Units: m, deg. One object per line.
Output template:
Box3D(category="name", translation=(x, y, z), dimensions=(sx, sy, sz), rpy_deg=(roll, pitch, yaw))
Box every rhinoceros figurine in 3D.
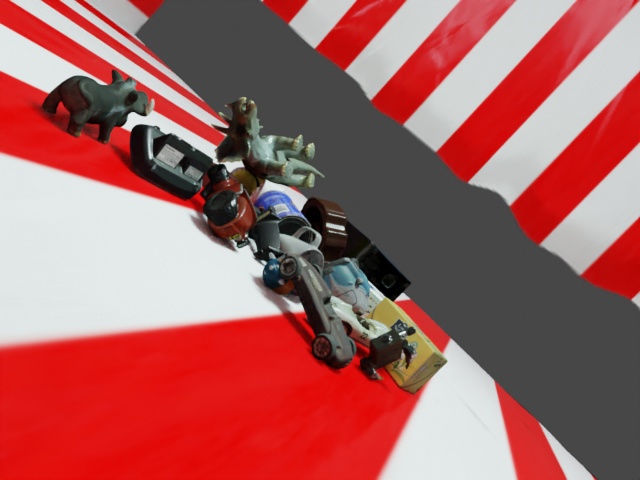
Box3D(category="rhinoceros figurine", translation=(-0.334, -0.213, 0.831), dimensions=(0.073, 0.112, 0.190), rpy_deg=(41, 15, 4))

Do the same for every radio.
Box3D(category="radio", translation=(0.113, 0.050, 1.253), dimensions=(0.229, 0.073, 0.131), rpy_deg=(41, 2, -45))

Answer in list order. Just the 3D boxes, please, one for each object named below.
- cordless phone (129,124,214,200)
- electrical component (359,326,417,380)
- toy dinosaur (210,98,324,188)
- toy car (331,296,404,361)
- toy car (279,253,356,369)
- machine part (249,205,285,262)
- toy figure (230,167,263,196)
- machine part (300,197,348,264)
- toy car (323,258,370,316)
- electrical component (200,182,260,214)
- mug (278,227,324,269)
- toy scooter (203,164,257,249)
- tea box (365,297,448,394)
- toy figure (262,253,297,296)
Box3D(category="cordless phone", translation=(-0.291, -0.157, 0.939), dimensions=(0.184, 0.088, 0.146), rpy_deg=(34, 2, 34))
Box3D(category="electrical component", translation=(0.118, 0.194, 0.907), dimensions=(0.045, 0.102, 0.078), rpy_deg=(55, -28, 38))
Box3D(category="toy dinosaur", translation=(-0.121, -0.194, 1.281), dimensions=(0.192, 0.131, 0.404), rpy_deg=(13, -7, 15))
Box3D(category="toy car", translation=(0.073, 0.162, 0.971), dimensions=(0.201, 0.056, 0.074), rpy_deg=(31, 12, -25))
Box3D(category="toy car", translation=(-0.001, 0.102, 0.833), dimensions=(0.089, 0.053, 0.202), rpy_deg=(24, 38, -57))
Box3D(category="machine part", translation=(-0.107, -0.009, 1.025), dimensions=(0.039, 0.084, 0.139), rpy_deg=(57, 6, -38))
Box3D(category="toy figure", translation=(-0.166, -0.129, 1.374), dimensions=(0.089, 0.082, 0.180), rpy_deg=(44, 4, 29))
Box3D(category="machine part", translation=(-0.002, -0.003, 1.152), dimensions=(0.056, 0.179, 0.179), rpy_deg=(9, 23, -26))
Box3D(category="toy car", translation=(0.048, 0.111, 1.081), dimensions=(0.161, 0.109, 0.103), rpy_deg=(52, 20, -53))
Box3D(category="electrical component", translation=(-0.176, -0.070, 1.082), dimensions=(0.119, 0.048, 0.075), rpy_deg=(34, 11, -50))
Box3D(category="mug", translation=(-0.050, 0.022, 1.030), dimensions=(0.080, 0.109, 0.107), rpy_deg=(22, 7, -46))
Box3D(category="toy scooter", translation=(-0.153, -0.044, 0.952), dimensions=(0.184, 0.075, 0.135), rpy_deg=(-109, 177, -54))
Box3D(category="tea box", translation=(0.158, 0.207, 1.065), dimensions=(0.068, 0.098, 0.170), rpy_deg=(37, 7, -43))
Box3D(category="toy figure", translation=(-0.054, 0.065, 0.917), dimensions=(0.064, 0.058, 0.154), rpy_deg=(40, 10, 30))
